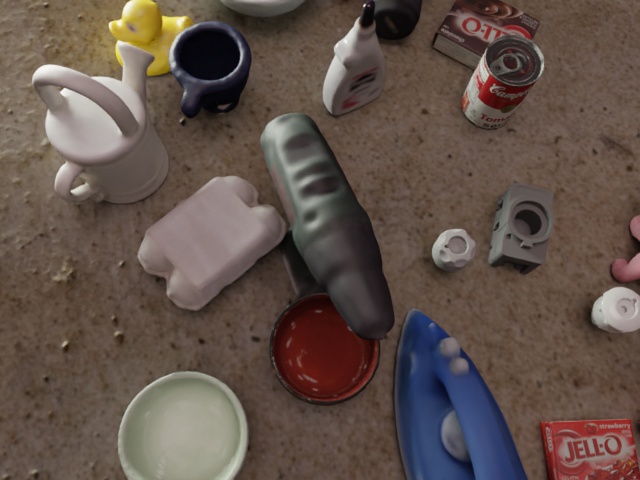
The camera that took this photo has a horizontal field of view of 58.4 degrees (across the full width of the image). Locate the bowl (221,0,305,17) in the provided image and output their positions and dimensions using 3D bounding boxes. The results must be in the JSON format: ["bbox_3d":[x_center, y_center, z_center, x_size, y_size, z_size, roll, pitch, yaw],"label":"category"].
[{"bbox_3d":[-0.073,-0.349,0.739,0.167,0.075,0.167,1,72,-2],"label":"bowl"}]

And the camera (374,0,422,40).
[{"bbox_3d":[0.084,-0.338,0.730,0.143,0.101,0.137,9,72,0],"label":"camera"}]

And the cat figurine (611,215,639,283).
[{"bbox_3d":[0.394,-0.009,0.630,0.067,0.118,0.128,26,73,6],"label":"cat figurine"}]

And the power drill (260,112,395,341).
[{"bbox_3d":[0.005,0.002,0.560,0.075,0.208,0.229,-20,74,-9],"label":"power drill"}]

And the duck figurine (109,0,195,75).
[{"bbox_3d":[-0.204,-0.256,0.697,0.104,0.086,0.077,-20,74,-9],"label":"duck figurine"}]

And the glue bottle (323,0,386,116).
[{"bbox_3d":[0.044,-0.207,0.647,0.078,0.173,0.037,-31,76,-11],"label":"glue bottle"}]

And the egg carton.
[{"bbox_3d":[-0.118,0.000,0.627,0.150,0.069,0.107,-41,78,-14],"label":"egg carton"}]

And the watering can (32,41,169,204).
[{"bbox_3d":[-0.227,-0.126,0.597,0.101,0.194,0.173,1,72,-2],"label":"watering can"}]

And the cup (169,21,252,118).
[{"bbox_3d":[-0.127,-0.180,0.671,0.091,0.095,0.118,17,72,3],"label":"cup"}]

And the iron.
[{"bbox_3d":[0.136,0.178,0.545,0.118,0.141,0.258,-14,73,-7],"label":"iron"}]
